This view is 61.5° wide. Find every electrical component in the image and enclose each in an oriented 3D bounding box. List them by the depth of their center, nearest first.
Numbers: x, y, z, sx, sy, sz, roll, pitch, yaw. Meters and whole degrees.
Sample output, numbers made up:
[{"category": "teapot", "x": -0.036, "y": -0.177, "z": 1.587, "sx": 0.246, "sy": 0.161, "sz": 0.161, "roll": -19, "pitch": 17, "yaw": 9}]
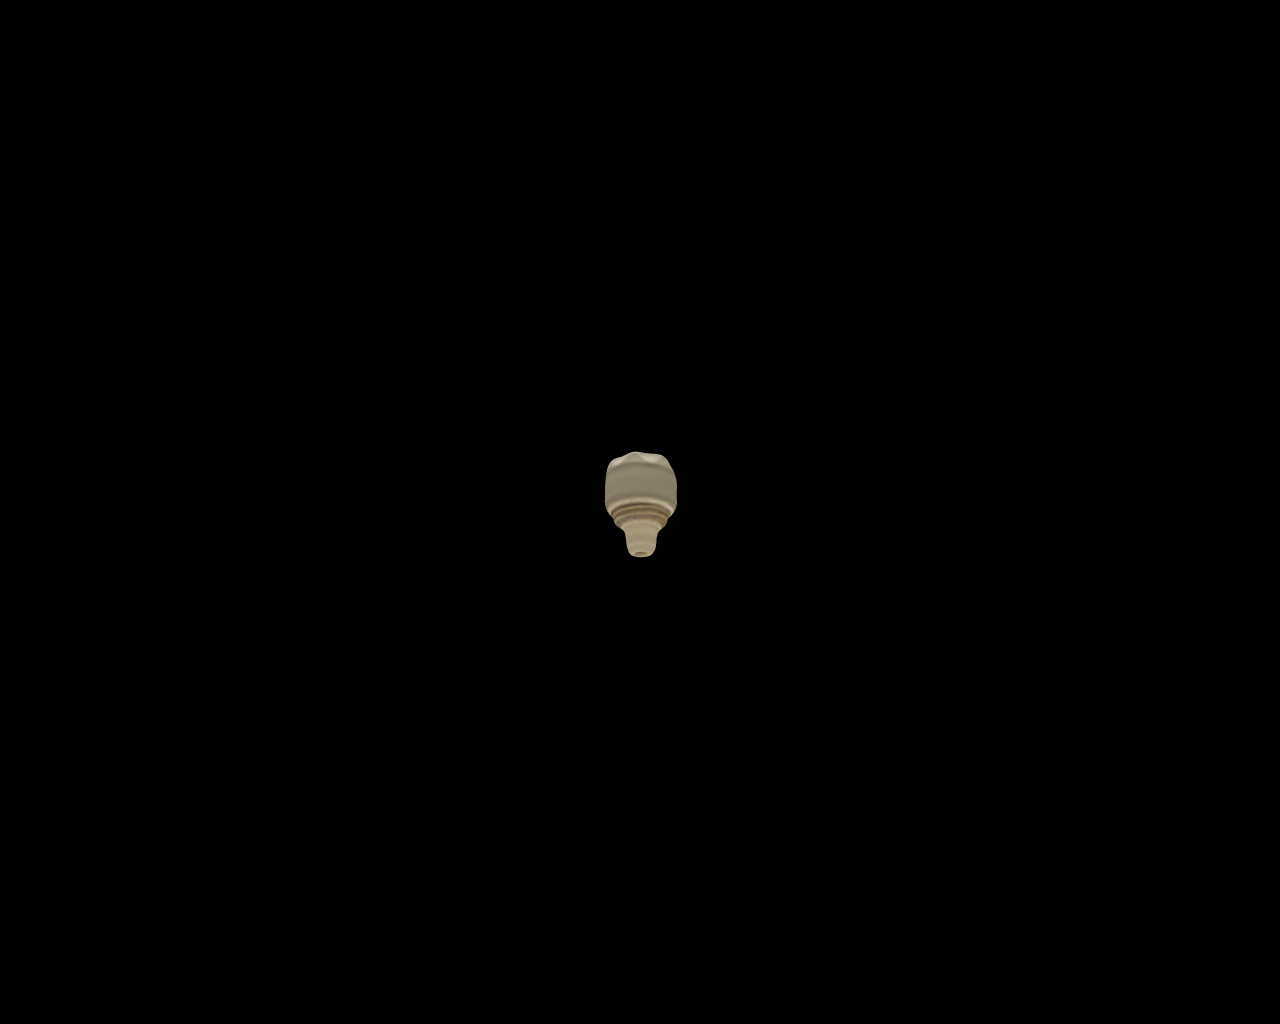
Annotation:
[{"category": "electrical component", "x": 0.001, "y": -0.003, "z": 0.650, "sx": 0.043, "sy": 0.062, "sz": 0.043, "roll": 0, "pitch": -21, "yaw": 0}]
